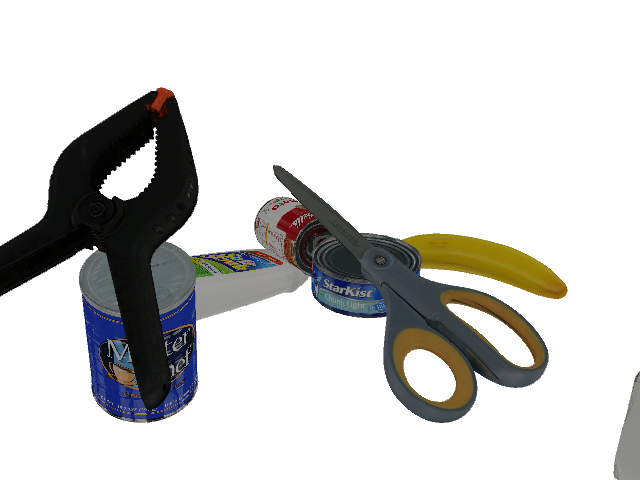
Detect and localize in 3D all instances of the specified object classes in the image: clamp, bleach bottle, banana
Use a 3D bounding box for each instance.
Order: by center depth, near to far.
[{"bbox_3d":[-0.125,-0.002,0.649,0.165,0.209,0.036,22,-27,15],"label":"clamp"},{"bbox_3d":[0.153,0.025,1.094,0.198,0.037,0.069,7,43,12],"label":"banana"},{"bbox_3d":[-0.110,0.046,1.393,0.250,0.068,0.103,-13,28,-42],"label":"bleach bottle"}]

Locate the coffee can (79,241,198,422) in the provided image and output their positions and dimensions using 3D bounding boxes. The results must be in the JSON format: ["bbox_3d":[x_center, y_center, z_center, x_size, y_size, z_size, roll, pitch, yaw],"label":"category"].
[{"bbox_3d":[-0.165,0.083,0.985,0.103,0.140,0.103,2,39,-2],"label":"coffee can"}]

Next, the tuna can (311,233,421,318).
[{"bbox_3d":[0.035,0.027,0.832,0.086,0.034,0.086,2,25,-1],"label":"tuna can"}]

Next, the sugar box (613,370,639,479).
[{"bbox_3d":[0.310,0.161,0.780,0.176,0.093,0.048,16,28,24],"label":"sugar box"}]

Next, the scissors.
[{"bbox_3d":[0.028,0.029,0.589,0.202,0.016,0.096,31,51,19],"label":"scissors"}]

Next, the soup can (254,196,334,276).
[{"bbox_3d":[-0.023,-0.006,1.201,0.068,0.068,0.102,0,16,-30],"label":"soup can"}]
